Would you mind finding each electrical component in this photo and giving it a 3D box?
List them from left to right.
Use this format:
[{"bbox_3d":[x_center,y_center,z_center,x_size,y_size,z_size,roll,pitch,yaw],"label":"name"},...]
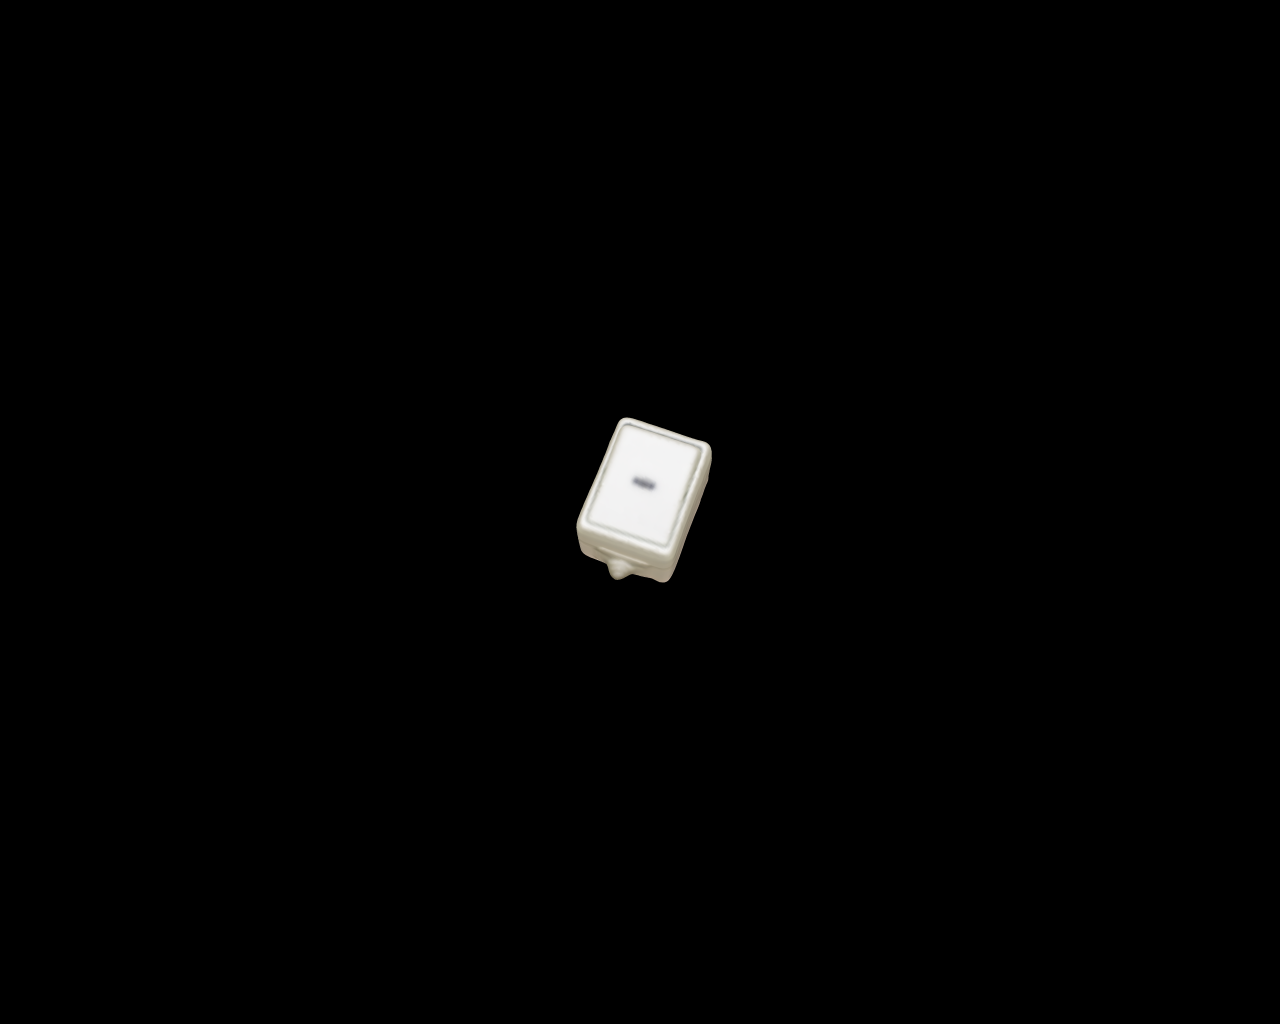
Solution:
[{"bbox_3d":[0.001,-0.003,0.650,0.062,0.096,0.061,19,-19,7],"label":"electrical component"}]
